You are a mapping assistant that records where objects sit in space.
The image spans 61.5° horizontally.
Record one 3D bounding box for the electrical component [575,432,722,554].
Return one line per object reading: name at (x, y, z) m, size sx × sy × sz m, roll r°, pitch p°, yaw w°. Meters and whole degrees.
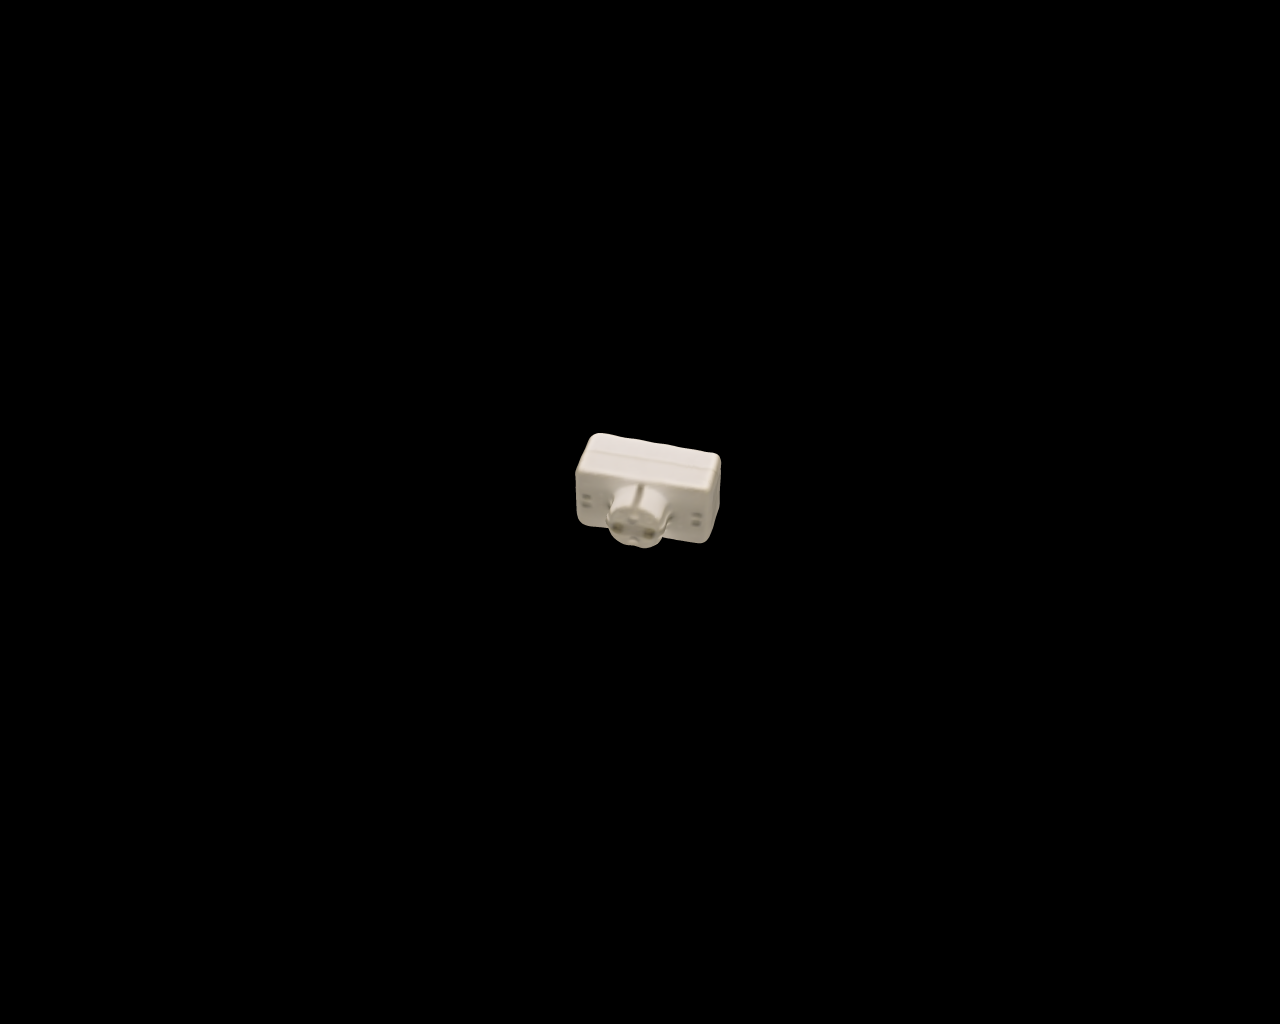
electrical component at (0.001, -0.003, 0.650) m, size 0.083 × 0.047 × 0.076 m, roll 10°, pitch 43°, yaw 11°
